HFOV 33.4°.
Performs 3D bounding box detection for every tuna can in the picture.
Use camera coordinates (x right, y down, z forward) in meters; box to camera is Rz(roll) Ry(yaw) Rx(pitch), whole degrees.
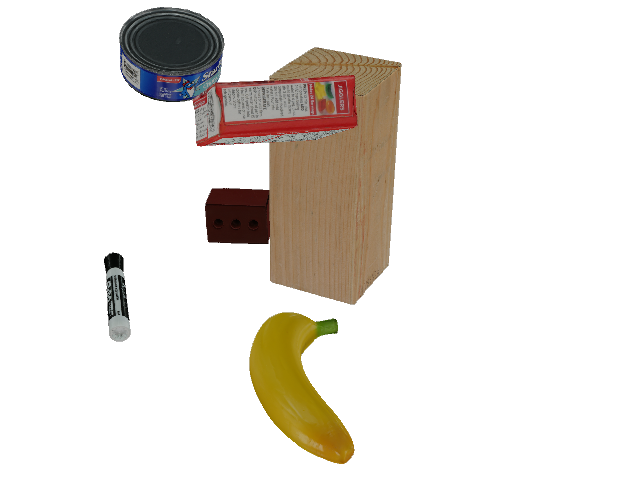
[{"bbox_3d":[-0.124,-0.154,0.887,0.086,0.086,0.034,0,-41,-11],"label":"tuna can"}]

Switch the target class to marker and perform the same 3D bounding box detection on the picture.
[{"bbox_3d":[-0.189,0.049,0.987,0.020,0.020,0.121,0,33,-14],"label":"marker"}]

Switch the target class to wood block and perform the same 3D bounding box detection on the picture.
[{"bbox_3d":[0.012,-0.058,0.973,0.091,0.206,0.090,15,32,22],"label":"wood block"}]

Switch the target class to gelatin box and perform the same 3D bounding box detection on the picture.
[{"bbox_3d":[-0.027,-0.069,0.574,0.073,0.030,0.089,-5,3,-13],"label":"gelatin box"}]

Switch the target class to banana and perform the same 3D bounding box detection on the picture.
[{"bbox_3d":[-0.016,0.095,0.762,0.069,0.037,0.198,-2,23,-2],"label":"banana"}]

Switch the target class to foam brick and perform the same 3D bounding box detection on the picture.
[{"bbox_3d":[-0.101,-0.031,1.319,0.078,0.053,0.051,1,28,5],"label":"foam brick"}]
